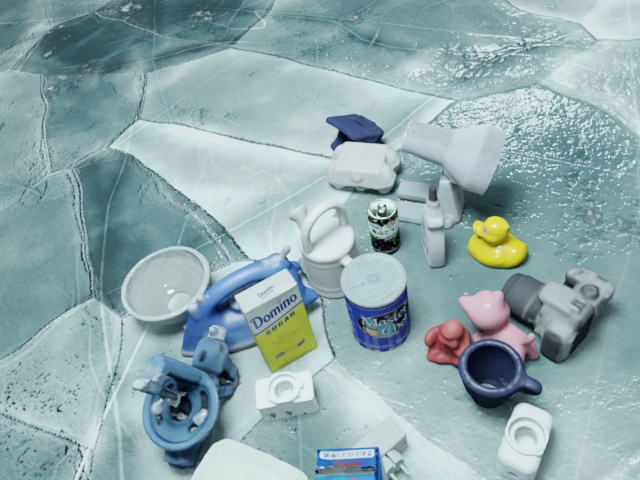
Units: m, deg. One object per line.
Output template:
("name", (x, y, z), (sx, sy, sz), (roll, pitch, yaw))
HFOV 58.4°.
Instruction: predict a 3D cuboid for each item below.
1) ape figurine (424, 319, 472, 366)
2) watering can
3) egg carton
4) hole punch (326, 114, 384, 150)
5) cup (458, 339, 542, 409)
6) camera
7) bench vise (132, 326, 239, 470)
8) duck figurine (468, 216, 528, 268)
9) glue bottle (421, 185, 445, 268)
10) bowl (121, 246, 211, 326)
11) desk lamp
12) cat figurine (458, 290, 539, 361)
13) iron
("ape figurine", (0.205, 0.155, 0.896), (0.076, 0.092, 0.077), (-31, 51, -14))
("watering can", (0.007, 0.005, 0.998), (0.172, 0.194, 0.101), (20, 57, 26))
("egg carton", (0.090, -0.150, 1.195), (0.150, 0.069, 0.107), (7, 52, 18))
("hole punch", (0.077, -0.240, 1.260), (0.101, 0.091, 0.108), (-36, 52, -18))
("cup", (0.261, 0.210, 0.836), (0.117, 0.095, 0.092), (18, 56, 25))
("camera", (0.367, 0.094, 0.908), (0.143, 0.101, 0.136), (-41, 54, -21))
("bench vise", (-0.209, 0.208, 0.854), (0.121, 0.220, 0.207), (-7, 49, 7))
("duck figurine", (0.315, -0.003, 1.011), (0.104, 0.086, 0.078), (19, 56, 26))
("glue bottle", (0.199, -0.031, 1.001), (0.037, 0.173, 0.078), (-10, 49, 4))
("bowl", (-0.274, 0.097, 1.059), (0.167, 0.075, 0.167), (-6, 49, 7))
("desk lamp", (0.228, -0.123, 1.046), (0.202, 0.214, 0.118), (9, 53, 19))
("cat figurine", (0.278, 0.129, 0.886), (0.067, 0.118, 0.127), (-38, 53, -19))
("iron", (-0.139, 0.104, 0.980), (0.258, 0.142, 0.118), (-27, 50, -11))
